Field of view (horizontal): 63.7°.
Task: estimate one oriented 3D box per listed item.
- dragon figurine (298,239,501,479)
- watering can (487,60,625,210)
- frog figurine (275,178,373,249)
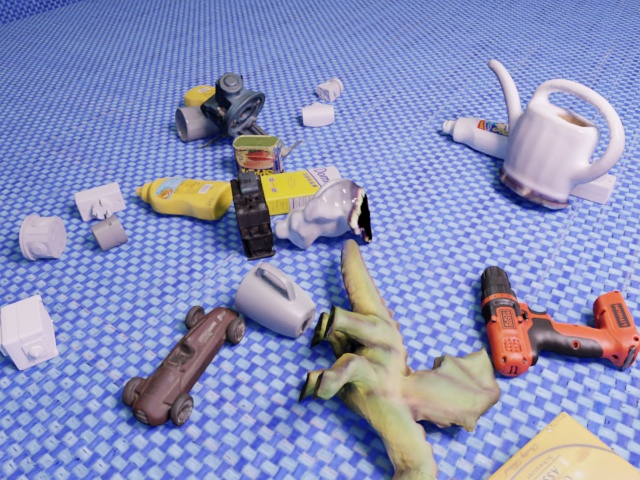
[{"bbox_3d":[0.110,0.156,0.670,0.243,0.119,0.420,18,43,0],"label":"dragon figurine"},{"bbox_3d":[0.406,-0.200,0.974,0.104,0.220,0.354,0,33,-27],"label":"watering can"},{"bbox_3d":[0.003,-0.045,0.899,0.159,0.122,0.138,0,5,20],"label":"frog figurine"}]
